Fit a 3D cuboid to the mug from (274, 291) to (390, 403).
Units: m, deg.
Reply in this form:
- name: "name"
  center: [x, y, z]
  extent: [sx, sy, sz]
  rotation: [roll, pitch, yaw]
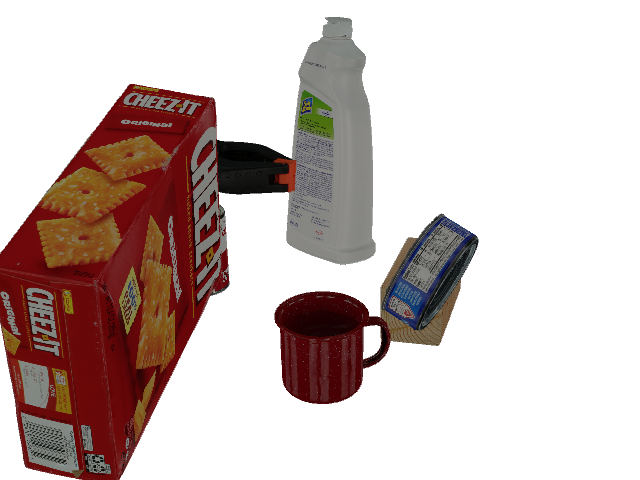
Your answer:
- name: "mug"
  center: [0.013, 0.106, 1.063]
  extent: [0.117, 0.081, 0.093]
  rotation: [-8, 27, -14]

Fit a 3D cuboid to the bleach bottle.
- name: "bleach bottle"
  center: [0.017, -0.108, 1.136]
  extent: [0.103, 0.251, 0.067]
  rotation: [20, 24, 40]

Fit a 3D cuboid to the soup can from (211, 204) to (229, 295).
- name: "soup can"
  center: [-0.150, 0.010, 1.329]
  extent: [0.068, 0.102, 0.068]
  rotation: [-1, 25, 0]

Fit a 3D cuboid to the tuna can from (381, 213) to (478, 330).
- name: "tuna can"
  center: [0.083, 0.025, 0.802]
  extent: [0.034, 0.086, 0.086]
  rotation: [33, 9, 14]

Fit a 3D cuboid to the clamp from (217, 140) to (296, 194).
- name: "clamp"
  center: [-0.108, -0.066, 0.935]
  extent: [0.172, 0.039, 0.120]
  rotation: [12, 32, 26]

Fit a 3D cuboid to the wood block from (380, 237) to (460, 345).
- name: "wood block"
  center: [0.156, 0.073, 1.622]
  extent: [0.091, 0.090, 0.206]
  rotation: [5, 21, 14]

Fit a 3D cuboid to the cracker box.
- name: "cracker box"
  center: [-0.125, 0.022, 0.689]
  extent: [0.072, 0.164, 0.213]
  rotation: [10, 37, 9]
